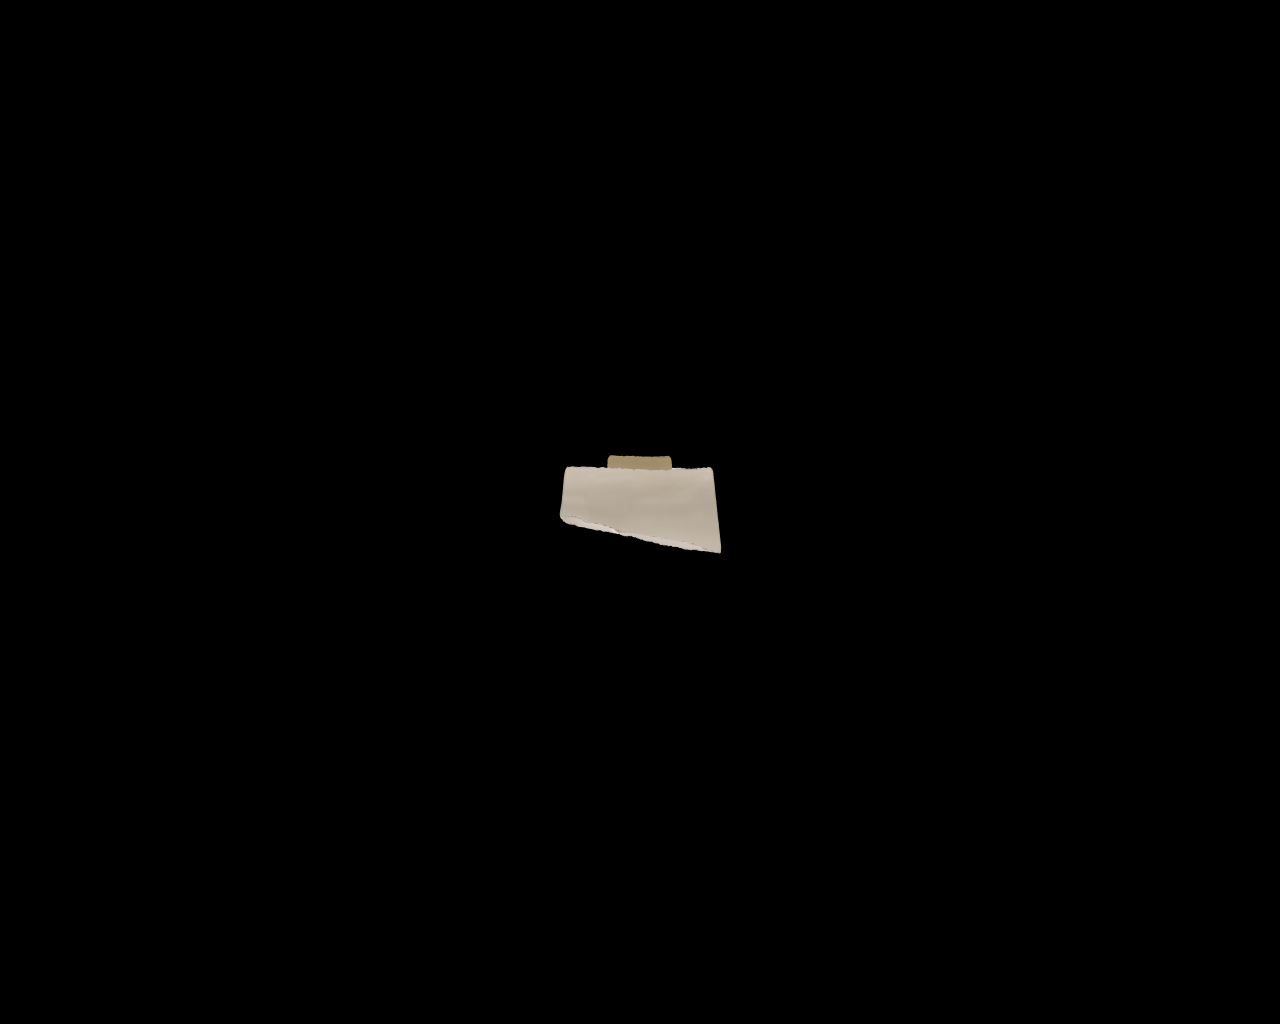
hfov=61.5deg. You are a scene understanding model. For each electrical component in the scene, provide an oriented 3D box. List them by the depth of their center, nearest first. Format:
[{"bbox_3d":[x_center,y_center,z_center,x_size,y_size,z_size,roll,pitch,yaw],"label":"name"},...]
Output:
[{"bbox_3d":[0.001,-0.003,0.650,0.099,0.064,0.099,0,2,0],"label":"electrical component"}]
